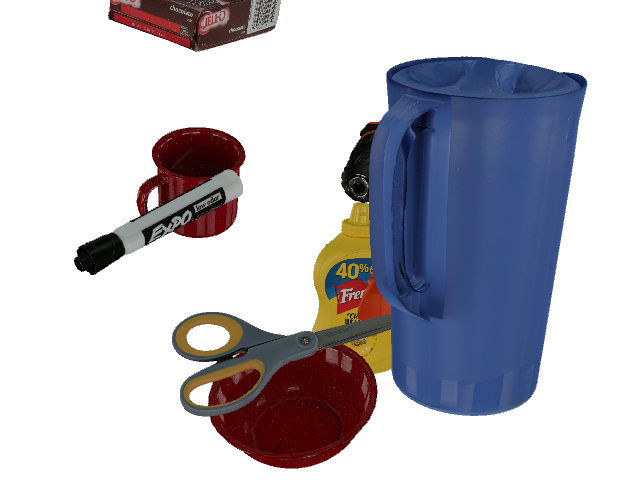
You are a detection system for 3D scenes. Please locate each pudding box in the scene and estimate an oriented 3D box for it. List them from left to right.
[{"bbox_3d":[-0.098,-0.187,0.845,0.090,0.039,0.113,24,29,24],"label":"pudding box"}]

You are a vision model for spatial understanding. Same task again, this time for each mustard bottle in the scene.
[{"bbox_3d":[0.040,0.052,1.189,0.096,0.192,0.058,0,14,-11],"label":"mustard bottle"}]

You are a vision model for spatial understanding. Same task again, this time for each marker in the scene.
[{"bbox_3d":[-0.098,-0.012,0.652,0.120,0.020,0.020,-31,19,-34],"label":"marker"}]

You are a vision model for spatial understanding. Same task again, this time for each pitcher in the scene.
[{"bbox_3d":[0.101,-0.001,0.748,0.149,0.243,0.145,0,20,-3],"label":"pitcher"}]

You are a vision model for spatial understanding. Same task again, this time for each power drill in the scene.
[{"bbox_3d":[0.064,-0.018,1.001,0.057,0.188,0.184,7,25,18],"label":"power drill"}]

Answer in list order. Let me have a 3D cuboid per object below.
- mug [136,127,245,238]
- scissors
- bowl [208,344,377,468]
[{"bbox_3d":[-0.134,-0.052,1.084,0.117,0.081,0.093,-27,49,-33],"label":"mug"},{"bbox_3d":[-0.030,0.071,0.847,0.201,0.096,0.016,-27,-30,-23],"label":"scissors"},{"bbox_3d":[-0.024,0.165,1.023,0.162,0.055,0.162,-4,37,3],"label":"bowl"}]
